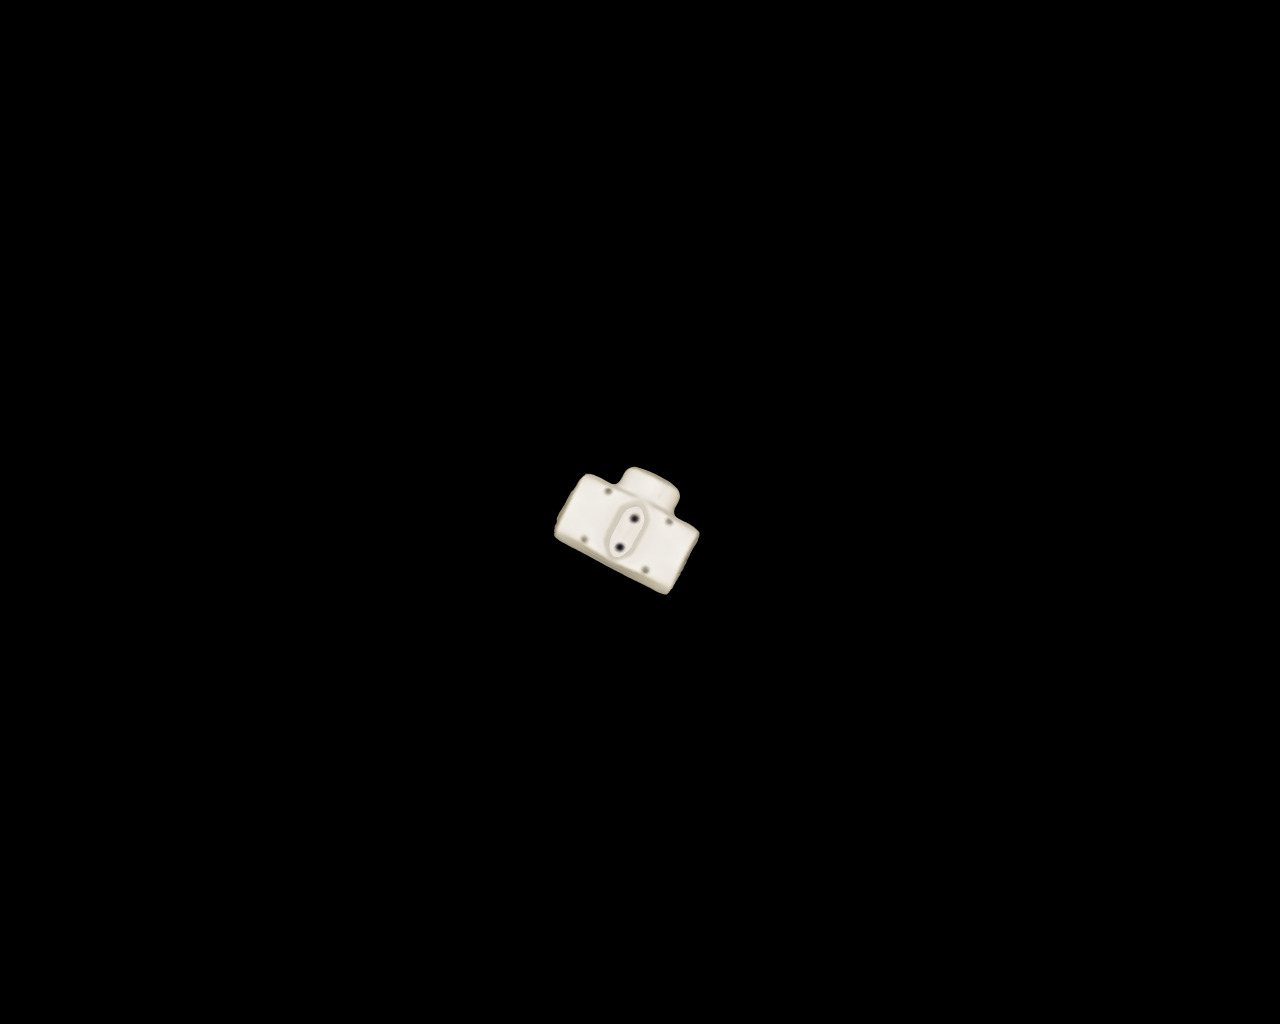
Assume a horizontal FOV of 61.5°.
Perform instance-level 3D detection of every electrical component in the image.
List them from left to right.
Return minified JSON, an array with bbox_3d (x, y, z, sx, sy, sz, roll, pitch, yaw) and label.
[{"bbox_3d":[0.001,-0.003,0.650,0.077,0.079,0.043,28,-7,4],"label":"electrical component"}]
